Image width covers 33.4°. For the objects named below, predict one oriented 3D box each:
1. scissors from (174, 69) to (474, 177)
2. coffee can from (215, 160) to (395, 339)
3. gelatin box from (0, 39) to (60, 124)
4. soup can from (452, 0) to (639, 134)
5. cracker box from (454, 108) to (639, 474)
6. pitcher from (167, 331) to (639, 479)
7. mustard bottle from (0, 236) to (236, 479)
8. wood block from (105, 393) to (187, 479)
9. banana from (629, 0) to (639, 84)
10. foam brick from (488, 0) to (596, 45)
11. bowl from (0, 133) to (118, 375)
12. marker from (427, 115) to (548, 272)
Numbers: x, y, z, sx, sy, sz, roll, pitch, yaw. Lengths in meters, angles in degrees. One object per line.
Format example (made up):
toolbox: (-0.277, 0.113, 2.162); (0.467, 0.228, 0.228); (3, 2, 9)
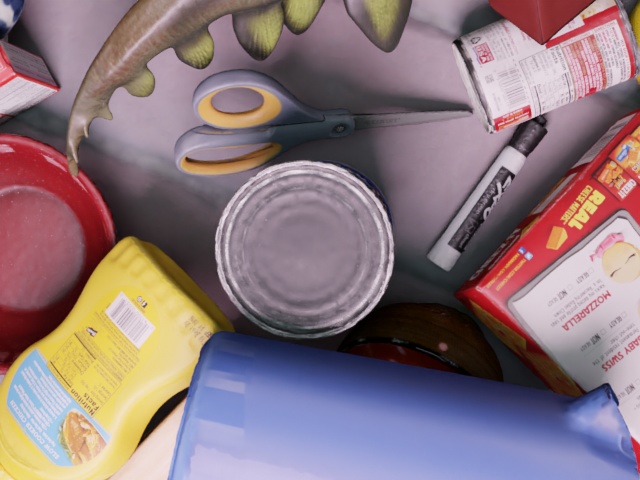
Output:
scissors: (0.003, -0.085, 0.677); (0.201, 0.096, 0.016); (-15, 57, -5)
coffee can: (-0.004, 0.001, 0.669); (0.103, 0.140, 0.103); (0, 94, 4)
gelatin box: (-0.221, -0.098, 0.703); (0.073, 0.089, 0.030); (-29, 89, 5)
soup can: (0.144, -0.117, 0.685); (0.102, 0.068, 0.068); (-22, 92, 6)
cracker box: (0.219, 0.048, 0.678); (0.213, 0.072, 0.164); (44, 82, 0)
pitcher: (0.040, 0.139, 0.600); (0.243, 0.145, 0.149); (14, 71, -2)
mustard bottle: (-0.147, 0.097, 0.668); (0.096, 0.058, 0.191); (44, 95, 19)
wood block: (-0.096, 0.172, 0.713); (0.090, 0.091, 0.206); (45, 96, 0)
banana: (0.265, -0.089, 0.694); (0.198, 0.037, 0.069); (45, 96, 0)
foam brick: (0.142, -0.169, 0.643); (0.078, 0.051, 0.053); (-40, 55, -5)
bowl: (-0.210, 0.008, 0.727); (0.162, 0.055, 0.162); (0, 94, 4)
marker: (0.114, -0.033, 0.718); (0.020, 0.020, 0.121); (35, 96, 1)
